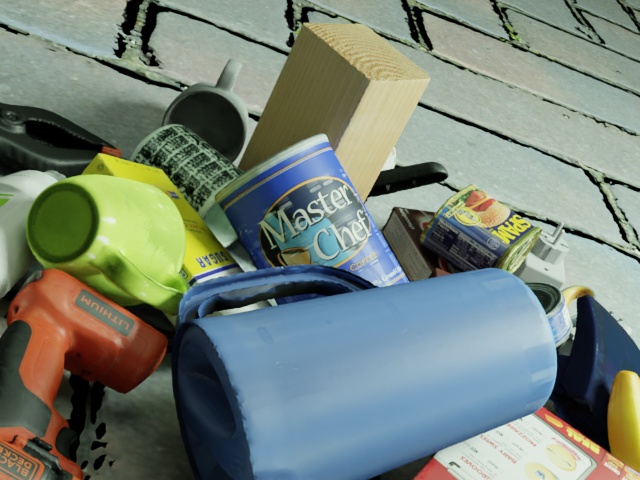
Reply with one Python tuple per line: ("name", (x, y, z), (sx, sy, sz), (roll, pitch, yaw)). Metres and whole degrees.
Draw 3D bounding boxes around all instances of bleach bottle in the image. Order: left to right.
("bleach bottle", (-0.239, 0.004, 0.745), (0.103, 0.068, 0.250), (0, 22, 17))

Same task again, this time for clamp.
("clamp", (-0.279, -0.099, 0.927), (0.209, 0.036, 0.165), (12, 33, -29))
("clamp", (0.038, -0.048, 1.034), (0.172, 0.120, 0.039), (32, -12, 28))

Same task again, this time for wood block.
("wood block", (-0.001, -0.081, 0.952), (0.091, 0.206, 0.090), (43, 33, 26))

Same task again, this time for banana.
("banana", (0.274, 0.199, 0.842), (0.069, 0.037, 0.198), (-38, 96, -27))

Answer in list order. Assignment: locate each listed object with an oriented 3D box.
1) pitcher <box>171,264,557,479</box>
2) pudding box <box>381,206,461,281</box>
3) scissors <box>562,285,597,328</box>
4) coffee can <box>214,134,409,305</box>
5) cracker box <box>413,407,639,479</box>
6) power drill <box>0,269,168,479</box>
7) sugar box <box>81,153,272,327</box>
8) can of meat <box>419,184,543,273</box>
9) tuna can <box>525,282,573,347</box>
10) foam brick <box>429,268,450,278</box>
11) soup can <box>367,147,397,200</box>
("pitcher", (0.027, 0.085, 0.713), (0.242, 0.149, 0.145), (-12, 5, -25))
("pudding box", (0.123, 0.018, 1.069), (0.089, 0.039, 0.113), (7, 35, -32))
("scissors", (0.193, 0.088, 1.029), (0.096, 0.016, 0.201), (17, 35, 41))
("coffee can", (-0.006, 0.001, 0.851), (0.140, 0.103, 0.102), (60, 34, 1))
("cracker box", (0.143, 0.205, 0.750), (0.164, 0.072, 0.213), (34, 30, 14))
("power drill", (-0.152, 0.112, 0.647), (0.184, 0.057, 0.187), (35, 28, -13))
("sugar box", (-0.111, 0.011, 0.832), (0.176, 0.048, 0.093), (47, 15, 20))
("can of meat", (0.156, -0.003, 1.033), (0.084, 0.057, 0.101), (36, 31, 16))
("tuna can", (0.187, 0.074, 0.986), (0.086, 0.034, 0.086), (-17, 21, 7))
("foam brick", (0.117, 0.072, 0.963), (0.053, 0.051, 0.078), (22, 29, -10))
("soup can", (0.036, -0.078, 1.122), (0.068, 0.069, 0.102), (31, 29, 6))
